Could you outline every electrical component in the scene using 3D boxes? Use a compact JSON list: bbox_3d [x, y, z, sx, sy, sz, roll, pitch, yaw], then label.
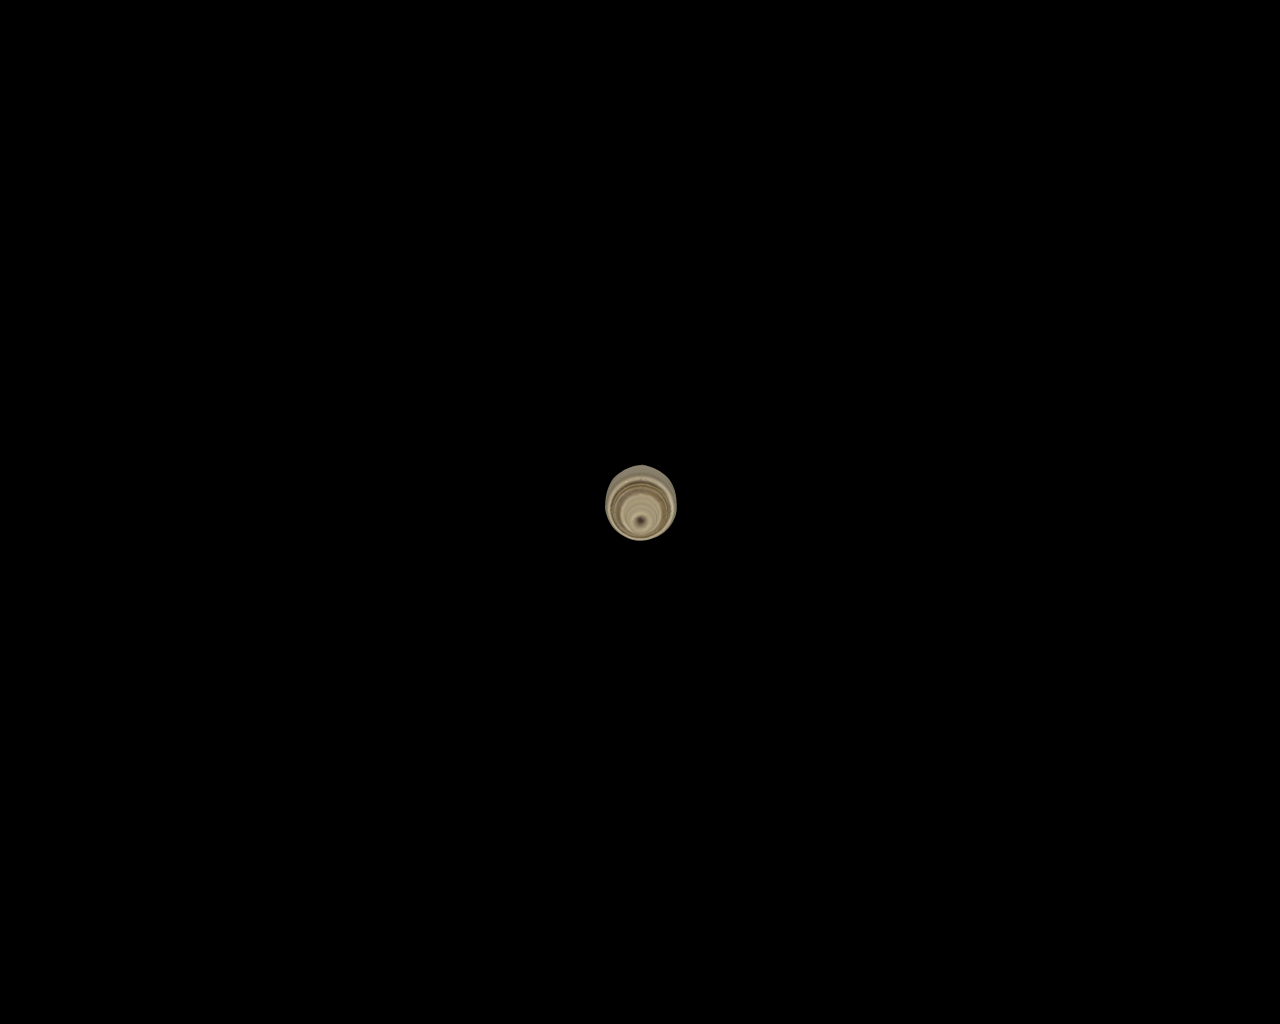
[{"bbox_3d":[0.001,-0.003,0.650,0.043,0.043,0.062,0,16,0],"label":"electrical component"}]
